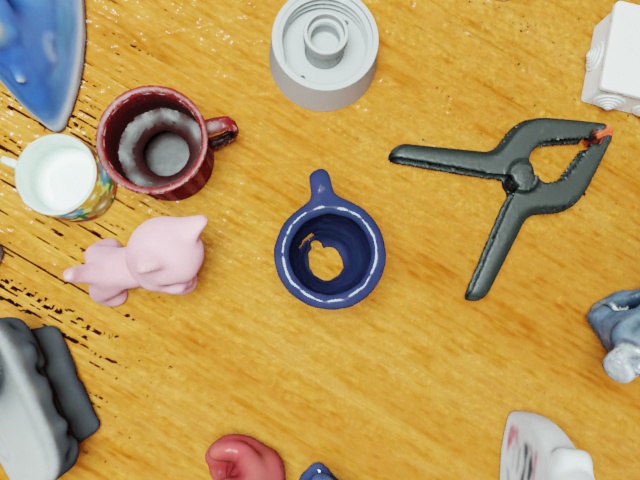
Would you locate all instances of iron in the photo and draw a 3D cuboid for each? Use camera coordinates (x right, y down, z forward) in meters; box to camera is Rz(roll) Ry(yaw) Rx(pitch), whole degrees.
[{"bbox_3d":[-0.281,-0.233,0.492,0.118,0.141,0.258,-17,86,-4],"label":"iron"}]

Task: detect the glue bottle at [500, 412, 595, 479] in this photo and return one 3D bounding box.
[{"bbox_3d":[0.192,0.193,0.461,0.037,0.173,0.078,6,85,-2],"label":"glue bottle"}]

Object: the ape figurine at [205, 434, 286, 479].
[{"bbox_3d":[-0.068,0.211,0.488,0.076,0.092,0.078,4,85,-2],"label":"ape figurine"}]

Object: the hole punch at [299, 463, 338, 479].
[{"bbox_3d":[0.001,0.265,0.487,0.101,0.091,0.109,37,85,1],"label":"hole punch"}]

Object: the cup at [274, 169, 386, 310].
[{"bbox_3d":[0.005,0.002,0.508,0.091,0.095,0.118,-9,85,-3],"label":"cup"}]

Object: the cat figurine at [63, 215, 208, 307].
[{"bbox_3d":[-0.151,0.018,0.488,0.128,0.117,0.067,-12,85,-3],"label":"cat figurine"}]

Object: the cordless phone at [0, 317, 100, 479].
[{"bbox_3d":[-0.258,0.135,0.439,0.094,0.185,0.147,-29,87,-4],"label":"cordless phone"}]

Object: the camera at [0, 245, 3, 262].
[{"bbox_3d":[-0.375,0.042,0.484,0.137,0.100,0.143,23,84,0],"label":"camera"}]

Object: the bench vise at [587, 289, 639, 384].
[{"bbox_3d":[0.339,0.058,0.456,0.121,0.219,0.207,39,85,2],"label":"bench vise"}]
